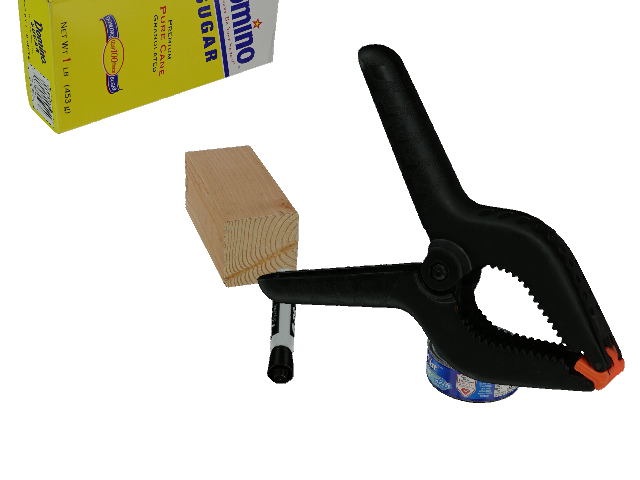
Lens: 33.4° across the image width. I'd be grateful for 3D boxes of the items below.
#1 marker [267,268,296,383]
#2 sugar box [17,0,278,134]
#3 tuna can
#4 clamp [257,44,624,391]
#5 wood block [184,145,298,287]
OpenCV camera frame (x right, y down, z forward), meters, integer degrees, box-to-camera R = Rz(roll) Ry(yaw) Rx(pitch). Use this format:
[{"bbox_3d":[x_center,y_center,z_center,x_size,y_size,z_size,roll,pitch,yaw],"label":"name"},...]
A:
[{"bbox_3d":[-0.028,0.063,0.796,0.020,0.020,0.121,0,34,1],"label":"marker"},{"bbox_3d":[-0.105,-0.140,0.691,0.175,0.093,0.048,-24,48,-32],"label":"sugar box"},{"bbox_3d":[0.136,0.107,0.944,0.086,0.034,0.086,1,26,-1],"label":"tuna can"},{"bbox_3d":[0.069,0.003,0.565,0.210,0.165,0.036,29,26,25],"label":"clamp"},{"bbox_3d":[-0.101,-0.035,1.323,0.090,0.090,0.206,-7,30,-18],"label":"wood block"}]
